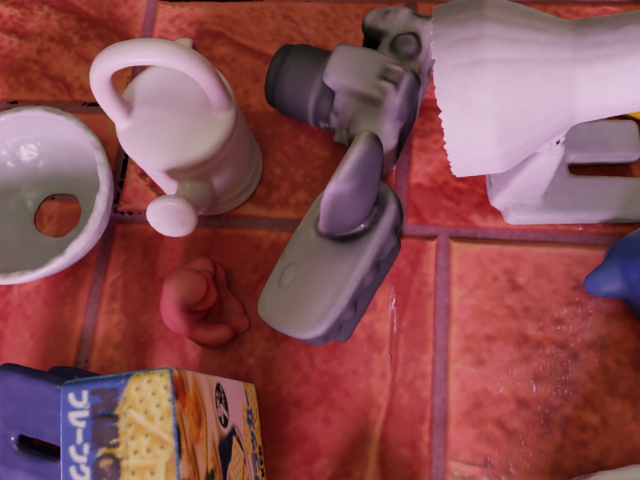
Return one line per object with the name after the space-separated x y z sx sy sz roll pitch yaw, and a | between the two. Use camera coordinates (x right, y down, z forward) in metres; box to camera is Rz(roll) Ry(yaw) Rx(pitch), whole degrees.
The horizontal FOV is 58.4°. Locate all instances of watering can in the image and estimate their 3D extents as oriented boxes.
-0.111 -0.090 0.468 0.101 0.194 0.172 -25 73 -2 | watering can

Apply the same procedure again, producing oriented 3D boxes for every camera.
0.027 -0.150 0.521 0.136 0.101 0.143 21 77 11 | camera

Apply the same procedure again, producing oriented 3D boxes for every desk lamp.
0.177 -0.094 0.431 0.203 0.214 0.118 -1 73 5 | desk lamp

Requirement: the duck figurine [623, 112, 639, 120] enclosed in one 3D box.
0.300 -0.166 0.508 0.077 0.086 0.104 11 75 9 | duck figurine

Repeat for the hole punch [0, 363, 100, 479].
-0.208 0.156 0.458 0.108 0.091 0.101 13 75 9 | hole punch

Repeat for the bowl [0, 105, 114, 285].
-0.259 -0.034 0.527 0.167 0.075 0.167 -1 73 5 | bowl

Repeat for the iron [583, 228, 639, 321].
0.342 -0.005 0.427 0.258 0.141 0.118 -32 73 -4 | iron

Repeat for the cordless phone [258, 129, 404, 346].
0.004 0.002 0.434 0.094 0.185 0.148 24 77 12 | cordless phone

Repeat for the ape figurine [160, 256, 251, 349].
-0.103 0.049 0.479 0.076 0.092 0.078 4 74 7 | ape figurine
